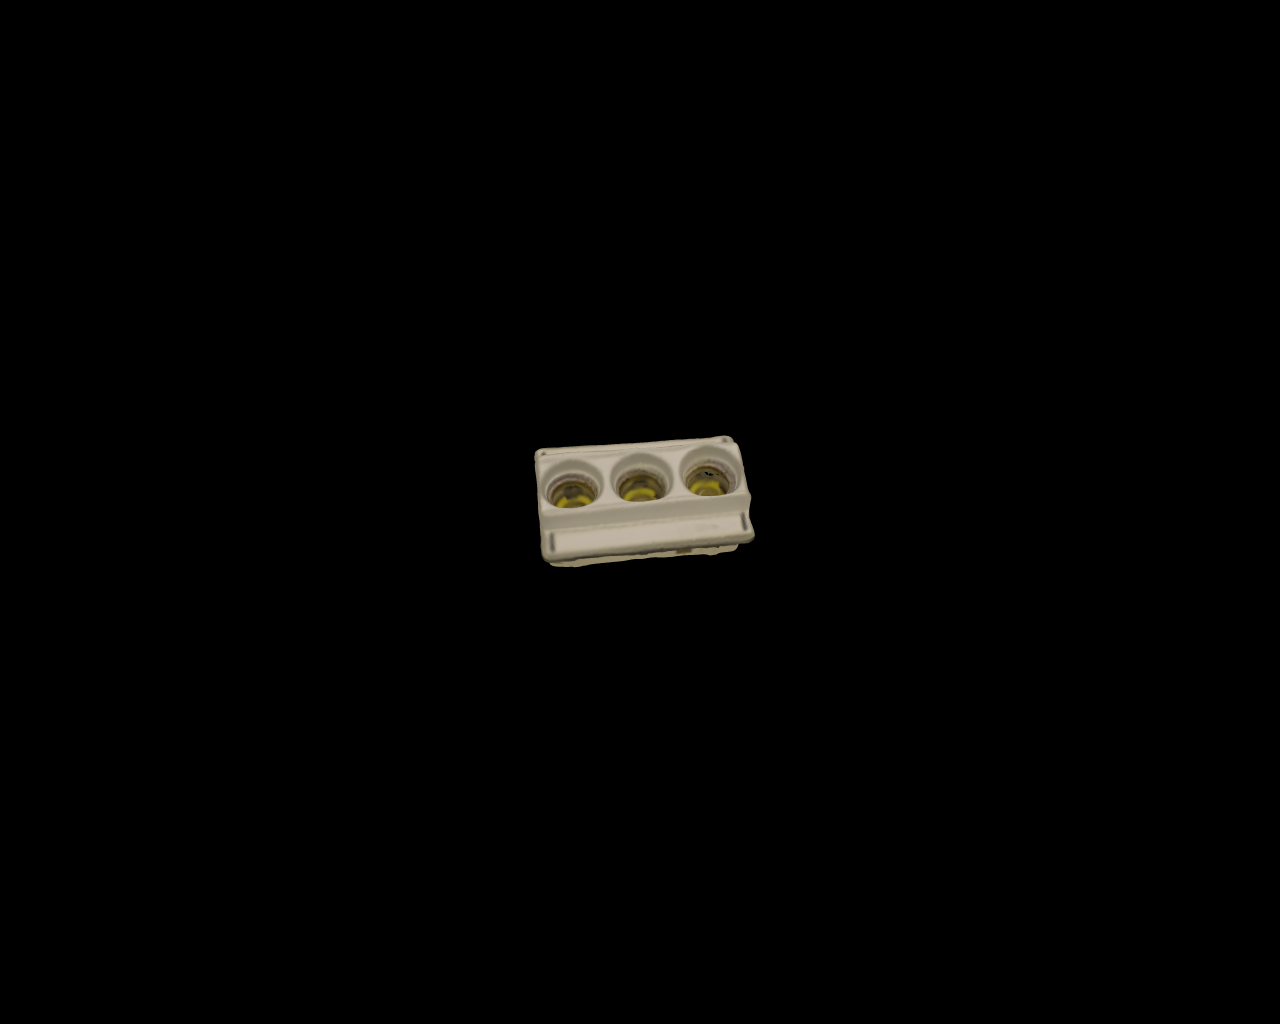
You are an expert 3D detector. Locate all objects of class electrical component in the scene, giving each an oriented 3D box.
[{"bbox_3d":[0.001,-0.003,0.650,0.121,0.079,0.063,-5,-37,-4],"label":"electrical component"}]
